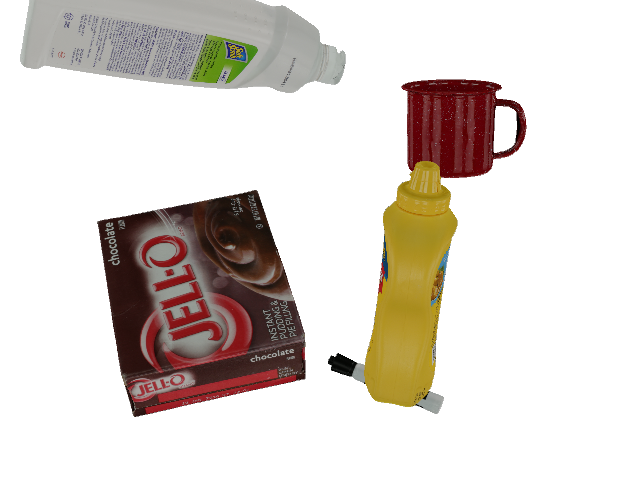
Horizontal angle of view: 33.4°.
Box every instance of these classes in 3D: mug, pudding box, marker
[{"bbox_3d":[0.135,-0.106,1.007,0.117,0.081,0.093,2,16,12],"label":"mug"},{"bbox_3d":[-0.063,0.030,0.554,0.090,0.039,0.113,-11,45,-10],"label":"pudding box"},{"bbox_3d":[0.064,0.142,1.065,0.121,0.020,0.020,21,5,13],"label":"marker"}]

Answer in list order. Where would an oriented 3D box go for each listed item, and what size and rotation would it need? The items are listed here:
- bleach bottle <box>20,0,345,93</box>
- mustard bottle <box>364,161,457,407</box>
[{"bbox_3d":[-0.105,-0.160,0.852,0.250,0.068,0.103,10,-30,-16],"label":"bleach bottle"},{"bbox_3d":[0.073,0.029,0.844,0.058,0.192,0.096,10,26,9],"label":"mustard bottle"}]
